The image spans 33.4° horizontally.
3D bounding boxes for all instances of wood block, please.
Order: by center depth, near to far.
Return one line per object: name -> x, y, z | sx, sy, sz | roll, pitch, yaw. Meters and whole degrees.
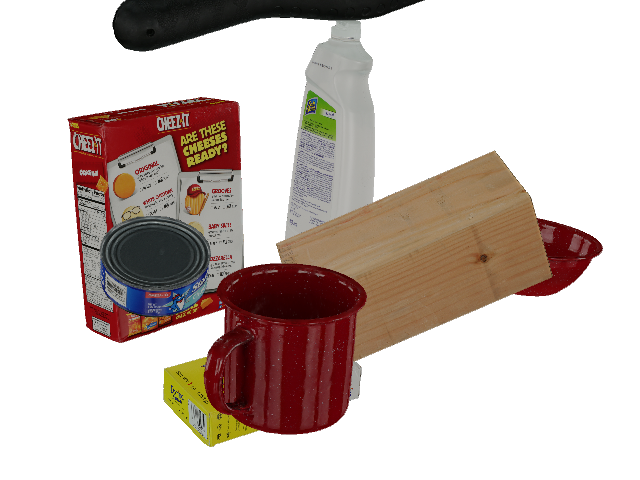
wood block -> 0.078, 0.017, 0.910 | 0.206, 0.091, 0.090 | -23, 33, 1

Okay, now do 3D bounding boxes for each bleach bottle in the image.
bleach bottle -> 0.020, -0.106, 1.134 | 0.067, 0.251, 0.103 | -12, 26, -43

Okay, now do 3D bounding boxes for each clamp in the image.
clamp -> -0.023, -0.125, 0.520 | 0.171, 0.039, 0.120 | -2, 41, 2

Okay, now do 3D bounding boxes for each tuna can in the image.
tuna can -> -0.130, 0.020, 0.839 | 0.086, 0.034, 0.086 | 6, 40, -5

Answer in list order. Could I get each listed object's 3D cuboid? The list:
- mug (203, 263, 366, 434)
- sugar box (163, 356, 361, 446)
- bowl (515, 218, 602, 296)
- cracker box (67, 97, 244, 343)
mug -> -0.027, 0.072, 0.665 | 0.093, 0.081, 0.117 | 18, 25, 33
sugar box -> -0.056, 0.141, 1.056 | 0.175, 0.048, 0.093 | -16, 32, -32
bowl -> 0.212, 0.018, 1.128 | 0.162, 0.055, 0.162 | 6, 17, -2
cracker box -> -0.158, -0.025, 1.057 | 0.072, 0.214, 0.163 | 14, 22, 43
